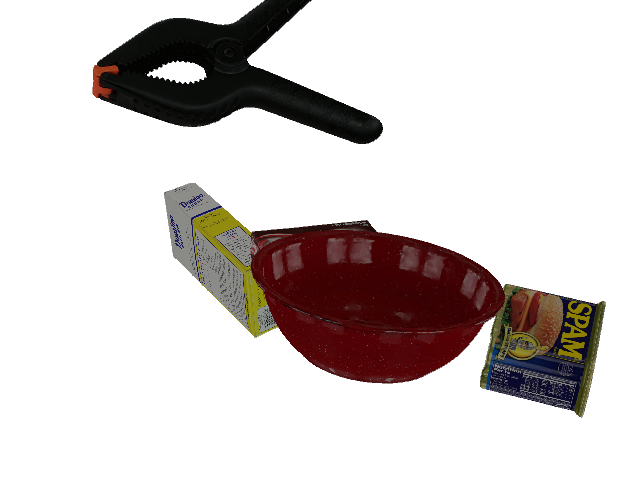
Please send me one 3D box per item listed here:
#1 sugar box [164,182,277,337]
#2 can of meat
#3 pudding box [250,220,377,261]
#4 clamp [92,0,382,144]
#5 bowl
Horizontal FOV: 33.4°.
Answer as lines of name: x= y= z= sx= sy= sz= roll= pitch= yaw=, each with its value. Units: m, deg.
sugar box: x=-0.103 y=0.017 z=1.139 sx=0.048 sy=0.093 sz=0.176 roll=-22 pitch=42 yaw=-24
can of meat: x=0.181 y=0.086 z=0.870 sx=0.084 sy=0.057 sz=0.102 roll=12 pitch=40 yaw=14
pudding box: x=0.003 y=0.019 z=0.929 sx=0.113 sy=0.039 sz=0.090 roll=-4 pitch=26 yaw=-16
clamp: x=-0.062 y=-0.123 z=0.799 sx=0.209 sy=0.165 sz=0.036 roll=-16 pitch=-27 yaw=-21
bowl: x=0.033 y=0.046 z=0.683 sx=0.162 sy=0.055 sz=0.162 roll=6 pitch=20 yaw=-2
